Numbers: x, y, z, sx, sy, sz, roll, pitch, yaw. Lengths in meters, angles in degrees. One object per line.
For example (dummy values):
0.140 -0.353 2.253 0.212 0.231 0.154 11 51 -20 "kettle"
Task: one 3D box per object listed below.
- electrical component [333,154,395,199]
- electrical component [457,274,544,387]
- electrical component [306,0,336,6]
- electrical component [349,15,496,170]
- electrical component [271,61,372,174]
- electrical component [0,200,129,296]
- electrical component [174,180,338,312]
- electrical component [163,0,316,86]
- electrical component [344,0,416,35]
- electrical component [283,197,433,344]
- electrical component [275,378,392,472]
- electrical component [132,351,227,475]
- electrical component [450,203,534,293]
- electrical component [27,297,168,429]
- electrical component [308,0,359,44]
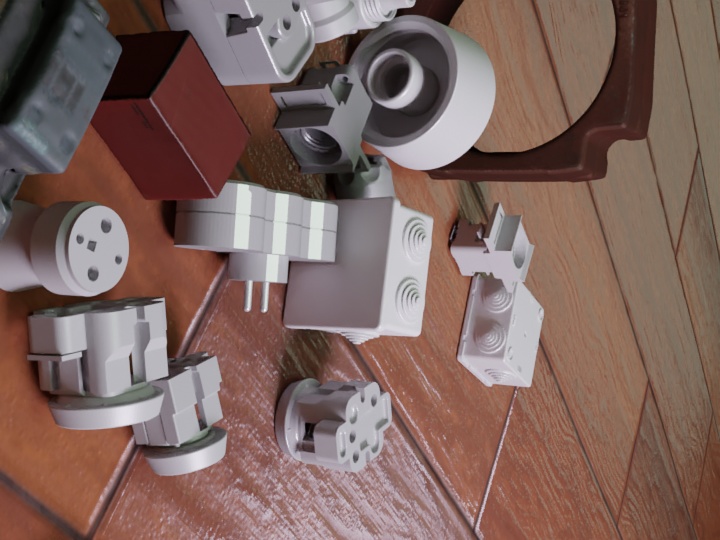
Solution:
0.005 -0.051 0.792 0.043 0.043 0.062 -46 132 -50 "electrical component"
0.139 0.061 1.041 0.100 0.048 0.099 42 56 -55 "electrical component"
-0.025 -0.252 0.680 0.089 0.062 0.150 56 37 -48 "electrical component"
0.037 -0.132 0.783 0.060 0.108 0.108 16 78 -54 "electrical component"
-0.022 -0.105 0.740 0.081 0.042 0.063 59 39 -46 "electrical component"
-0.144 -0.011 0.509 0.045 0.055 0.045 -8 99 -61 "electrical component"
-0.062 -0.011 0.662 0.138 0.052 0.073 8 86 -62 "electrical component"
-0.073 -0.156 0.622 0.053 0.059 0.095 -62 143 -38 "electrical component"
0.009 -0.194 0.767 0.048 0.062 0.048 -8 100 -61 "electrical component"
0.000 0.000 0.732 0.048 0.100 0.099 16 77 -48 "electrical component"
-0.021 0.105 0.743 0.078 0.057 0.058 -27 115 -58 "electrical component"
-0.102 0.082 0.605 0.066 0.048 0.055 -26 108 -58 "electrical component"
0.120 -0.020 0.984 0.081 0.064 0.042 60 41 -45 "electrical component"
-0.129 0.046 0.541 0.078 0.058 0.057 -12 100 -60 "electrical component"
-0.027 -0.183 0.729 0.040 0.040 0.046 -56 133 -43 "electrical component"
